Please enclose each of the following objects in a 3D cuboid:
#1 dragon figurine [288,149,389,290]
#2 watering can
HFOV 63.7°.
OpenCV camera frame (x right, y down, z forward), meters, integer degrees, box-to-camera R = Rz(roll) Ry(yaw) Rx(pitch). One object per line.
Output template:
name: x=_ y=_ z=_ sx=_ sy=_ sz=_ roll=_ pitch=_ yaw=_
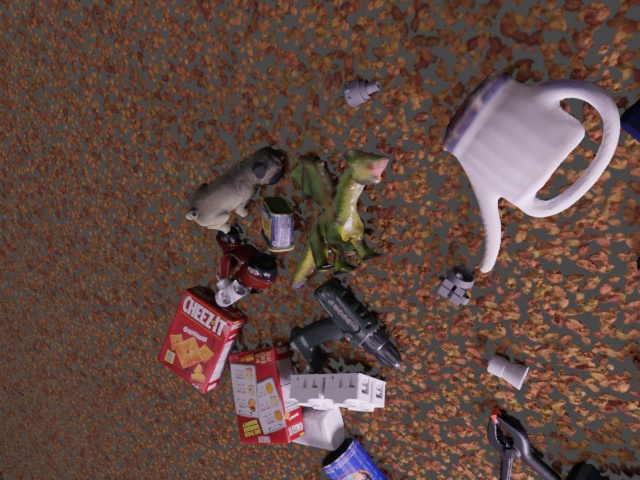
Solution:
dragon figurine: x=0.003 y=-0.052 z=1.031 sx=0.123 sy=0.245 sz=0.405 roll=-8 pitch=-13 yaw=-37
watering can: x=0.286 y=-0.112 z=0.804 sx=0.226 sy=0.340 sz=0.105 roll=42 pitch=40 yaw=13
